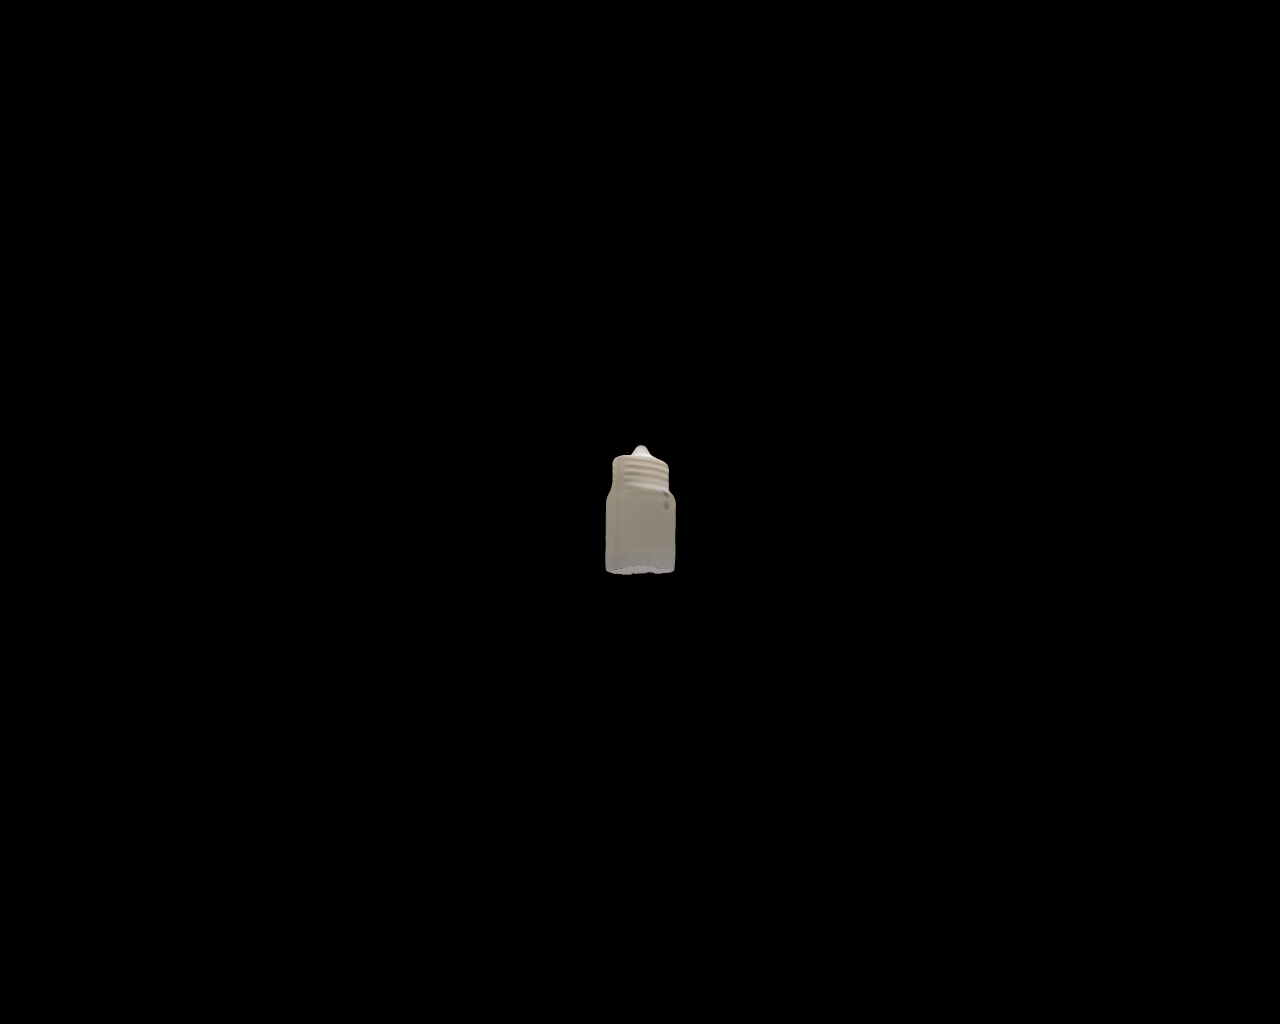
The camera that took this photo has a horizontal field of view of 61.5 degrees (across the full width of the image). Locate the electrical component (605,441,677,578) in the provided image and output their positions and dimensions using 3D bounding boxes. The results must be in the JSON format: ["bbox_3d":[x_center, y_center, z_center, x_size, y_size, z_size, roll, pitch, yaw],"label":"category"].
[{"bbox_3d":[0.001,-0.003,0.650,0.043,0.081,0.043,0,-10,0],"label":"electrical component"}]
